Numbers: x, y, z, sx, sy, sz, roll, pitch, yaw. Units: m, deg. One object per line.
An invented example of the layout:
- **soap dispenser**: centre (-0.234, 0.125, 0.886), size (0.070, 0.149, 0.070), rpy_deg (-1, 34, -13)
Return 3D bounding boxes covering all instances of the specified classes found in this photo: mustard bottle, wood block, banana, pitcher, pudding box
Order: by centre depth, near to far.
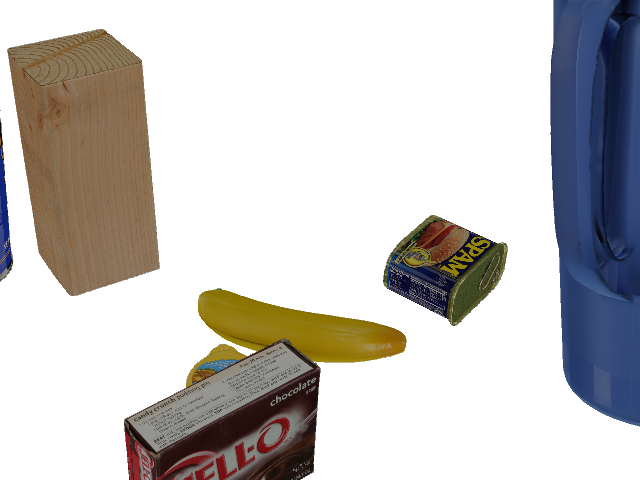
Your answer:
- **pitcher**: centre (0.172, -0.029, 0.526), size (0.149, 0.243, 0.145), rpy_deg (-4, 21, -1)
- **pudding box**: centre (-0.054, 0.118, 0.607), size (0.113, 0.090, 0.039), rpy_deg (-27, 48, -33)
- **banana**: centre (-0.031, 0.064, 0.840), size (0.198, 0.037, 0.069), rpy_deg (13, 28, 35)
- **wood block**: centre (-0.207, -0.068, 0.943), size (0.090, 0.206, 0.090), rpy_deg (-18, 37, -26)
- **mustard bottle**: centre (-0.109, 0.180, 1.249), size (0.096, 0.058, 0.191), rpy_deg (-5, 29, -6)

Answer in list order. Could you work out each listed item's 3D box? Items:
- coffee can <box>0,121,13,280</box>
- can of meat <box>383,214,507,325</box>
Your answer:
- **coffee can**: centre (-0.222, -0.048, 0.573), size (0.103, 0.140, 0.103), rpy_deg (3, 26, -2)
- **can of meat**: centre (0.124, 0.026, 1.063), size (0.084, 0.057, 0.101), rpy_deg (26, 45, 28)
